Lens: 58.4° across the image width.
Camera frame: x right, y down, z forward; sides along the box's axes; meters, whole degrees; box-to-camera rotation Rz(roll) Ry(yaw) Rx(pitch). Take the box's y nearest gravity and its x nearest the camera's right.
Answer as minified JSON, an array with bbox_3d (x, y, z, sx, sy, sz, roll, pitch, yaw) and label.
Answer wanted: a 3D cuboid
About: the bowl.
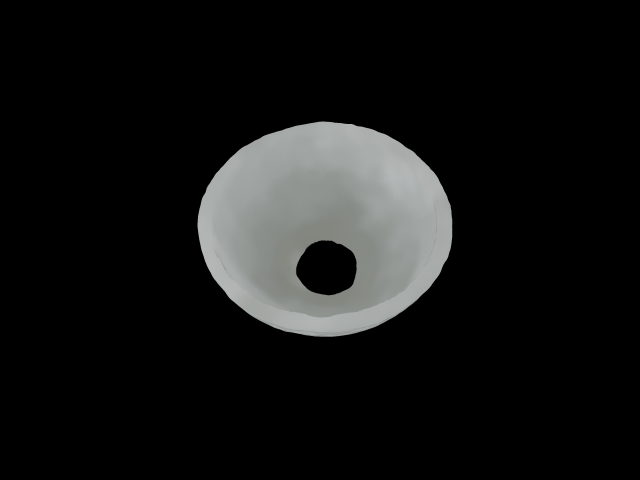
[{"bbox_3d":[0.004,0.001,0.400,0.167,0.075,0.167,0,56,0],"label":"bowl"}]
